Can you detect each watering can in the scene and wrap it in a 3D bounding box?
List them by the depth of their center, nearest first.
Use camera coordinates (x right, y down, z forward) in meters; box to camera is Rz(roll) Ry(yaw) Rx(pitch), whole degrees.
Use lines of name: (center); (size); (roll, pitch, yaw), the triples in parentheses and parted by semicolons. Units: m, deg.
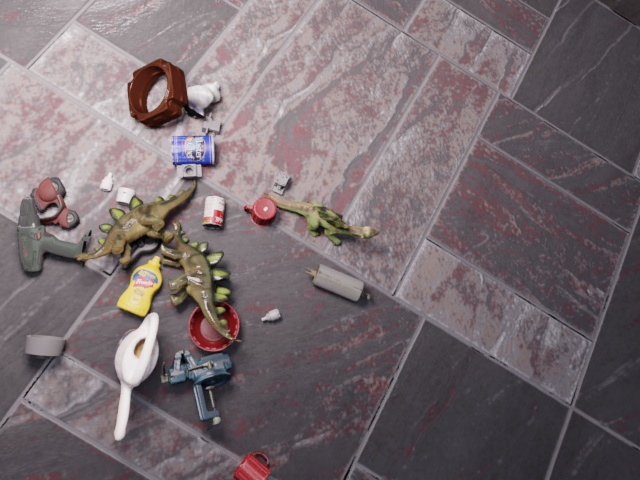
watering can: (-0.546, 0.383, 1.498); (0.103, 0.222, 0.353); (22, 70, -25)

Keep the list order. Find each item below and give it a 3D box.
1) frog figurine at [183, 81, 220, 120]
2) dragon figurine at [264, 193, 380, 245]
frog figurine: (-0.418, -0.517, 1.831); (0.121, 0.137, 0.161); (38, 71, -26)
dragon figurine: (0.005, -0.088, 1.744); (0.409, 0.240, 0.123); (22, 77, -7)
